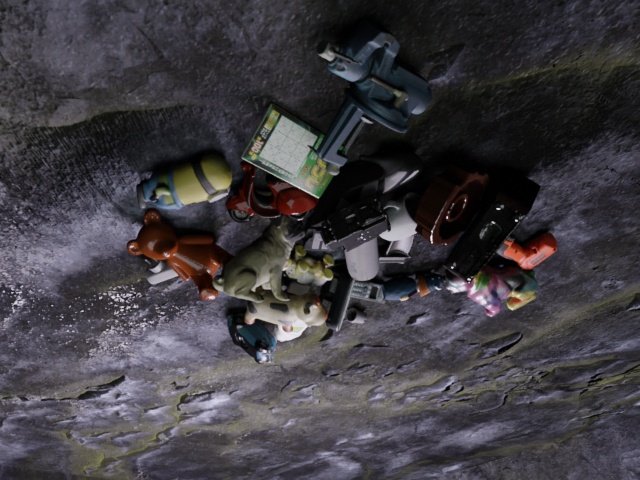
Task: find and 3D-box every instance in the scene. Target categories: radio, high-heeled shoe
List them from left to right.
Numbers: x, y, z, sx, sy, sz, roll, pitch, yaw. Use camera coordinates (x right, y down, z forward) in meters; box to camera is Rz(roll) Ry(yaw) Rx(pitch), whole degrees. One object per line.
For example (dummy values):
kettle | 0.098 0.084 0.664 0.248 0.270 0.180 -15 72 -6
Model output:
high-heeled shoe | 0.087 -0.097 1.061 0.145 0.086 0.248 5 147 -32
radio | 0.350 -0.023 1.105 0.073 0.131 0.229 34 128 10

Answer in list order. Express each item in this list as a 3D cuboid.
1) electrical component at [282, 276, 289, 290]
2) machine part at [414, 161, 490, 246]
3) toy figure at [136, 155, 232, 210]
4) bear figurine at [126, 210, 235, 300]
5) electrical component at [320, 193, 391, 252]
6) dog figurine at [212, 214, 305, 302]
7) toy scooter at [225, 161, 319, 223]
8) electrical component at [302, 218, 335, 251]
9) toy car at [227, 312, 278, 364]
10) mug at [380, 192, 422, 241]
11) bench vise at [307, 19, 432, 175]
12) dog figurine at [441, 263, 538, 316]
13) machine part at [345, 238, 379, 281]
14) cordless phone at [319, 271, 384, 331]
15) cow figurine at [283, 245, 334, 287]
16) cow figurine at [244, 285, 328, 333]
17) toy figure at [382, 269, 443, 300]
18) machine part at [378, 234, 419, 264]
electrical component | -0.122 0.113 1.322 0.102 0.045 0.078 -29 135 28
machine part | 0.257 -0.071 1.052 0.179 0.056 0.179 -34 143 -30
toy figure | -0.252 -0.105 1.000 0.180 0.082 0.089 -7 143 6
bear figurine | -0.293 0.028 1.133 0.195 0.132 0.120 31 96 -42
electrical component | 0.067 -0.026 1.040 0.134 0.058 0.114 -26 162 6
dog figurine | -0.125 0.020 1.103 0.172 0.121 0.190 0 105 -44
toy scooter | -0.095 -0.098 1.034 0.184 0.075 0.135 -5 132 -1
electrical component | -0.002 -0.004 1.187 0.075 0.048 0.119 5 139 -12
toy car | -0.168 0.246 1.435 0.103 0.162 0.109 -39 151 -33
mug | 0.162 -0.043 1.130 0.109 0.081 0.107 14 146 -32
bench vise | 0.060 -0.211 0.853 0.223 0.129 0.240 7 126 -45
dog figurine | 0.408 0.090 1.312 0.192 0.108 0.219 -27 135 27
machine part | 0.091 0.016 1.198 0.079 0.079 0.243 -8 143 3
cordless phone | 0.087 0.157 1.344 0.184 0.146 0.089 15 -179 -42
cow figurine | -0.057 0.063 1.252 0.167 0.068 0.098 19 142 -27
cow figurine | -0.077 0.155 1.263 0.195 0.085 0.127 13 136 1
toy figure | 0.235 0.114 1.355 0.155 0.064 0.058 -10 177 -1
machine part | 0.179 0.012 1.237 0.084 0.039 0.138 8 142 -9
